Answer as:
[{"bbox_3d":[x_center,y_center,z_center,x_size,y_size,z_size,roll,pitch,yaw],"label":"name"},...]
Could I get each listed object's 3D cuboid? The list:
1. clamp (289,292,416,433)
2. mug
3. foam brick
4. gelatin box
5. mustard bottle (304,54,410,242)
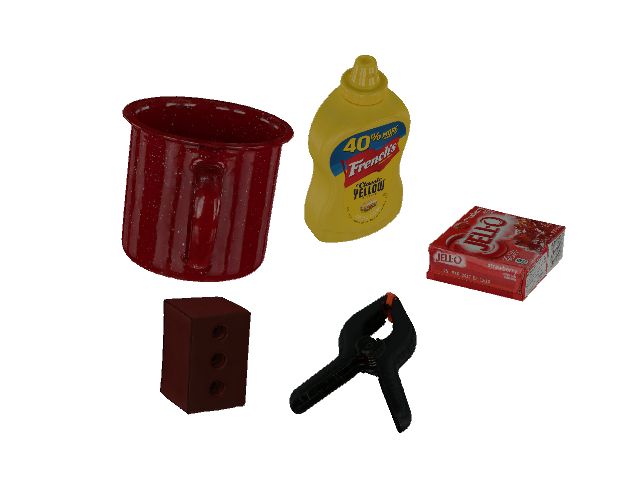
[{"bbox_3d":[0.057,0.121,1.060,0.120,0.039,0.171,18,49,21],"label":"clamp"},{"bbox_3d":[-0.064,-0.024,0.581,0.093,0.081,0.117,5,21,-12],"label":"mug"},{"bbox_3d":[-0.090,0.087,0.829,0.052,0.078,0.051,-4,13,-32],"label":"foam brick"},{"bbox_3d":[0.127,0.007,0.770,0.073,0.030,0.089,14,27,27],"label":"gelatin box"},{"bbox_3d":[0.035,-0.086,0.972,0.096,0.192,0.058,-19,49,-20],"label":"mustard bottle"}]
